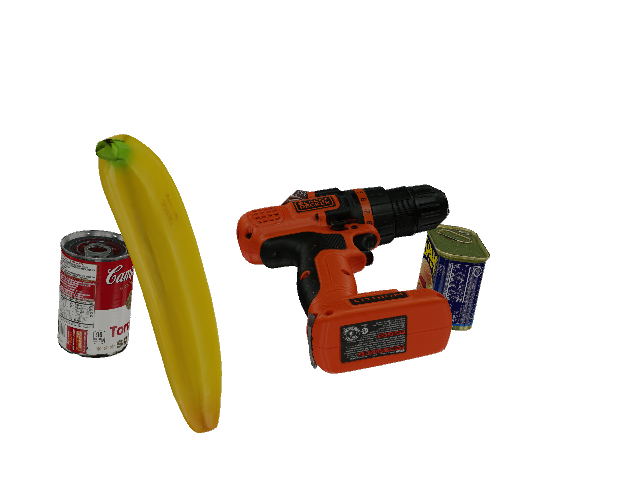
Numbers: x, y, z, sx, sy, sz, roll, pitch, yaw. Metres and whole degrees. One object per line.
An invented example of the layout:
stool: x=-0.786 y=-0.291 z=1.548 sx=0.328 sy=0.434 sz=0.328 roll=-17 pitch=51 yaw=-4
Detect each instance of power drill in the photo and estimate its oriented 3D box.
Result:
power drill: x=0.038 y=0.020 z=0.848 sx=0.184 sy=0.057 sz=0.188 roll=-12 pitch=33 yaw=-10

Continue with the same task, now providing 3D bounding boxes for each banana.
banana: x=-0.090 y=0.016 z=0.595 sx=0.037 sy=0.198 sz=0.069 roll=-7 pitch=33 yaw=14

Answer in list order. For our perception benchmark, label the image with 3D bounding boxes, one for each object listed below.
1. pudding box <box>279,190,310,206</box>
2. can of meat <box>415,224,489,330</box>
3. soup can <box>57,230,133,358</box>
pudding box: x=-0.003 y=-0.024 z=1.276 sx=0.090 sy=0.039 sz=0.113 roll=9 pitch=23 yaw=14
can of meat: x=0.137 y=0.038 z=1.136 sx=0.057 sy=0.084 sz=0.102 roll=7 pitch=18 yaw=-6
soup can: x=-0.210 y=0.050 z=0.995 sx=0.068 sy=0.102 sz=0.068 roll=7 pitch=21 yaw=-3
